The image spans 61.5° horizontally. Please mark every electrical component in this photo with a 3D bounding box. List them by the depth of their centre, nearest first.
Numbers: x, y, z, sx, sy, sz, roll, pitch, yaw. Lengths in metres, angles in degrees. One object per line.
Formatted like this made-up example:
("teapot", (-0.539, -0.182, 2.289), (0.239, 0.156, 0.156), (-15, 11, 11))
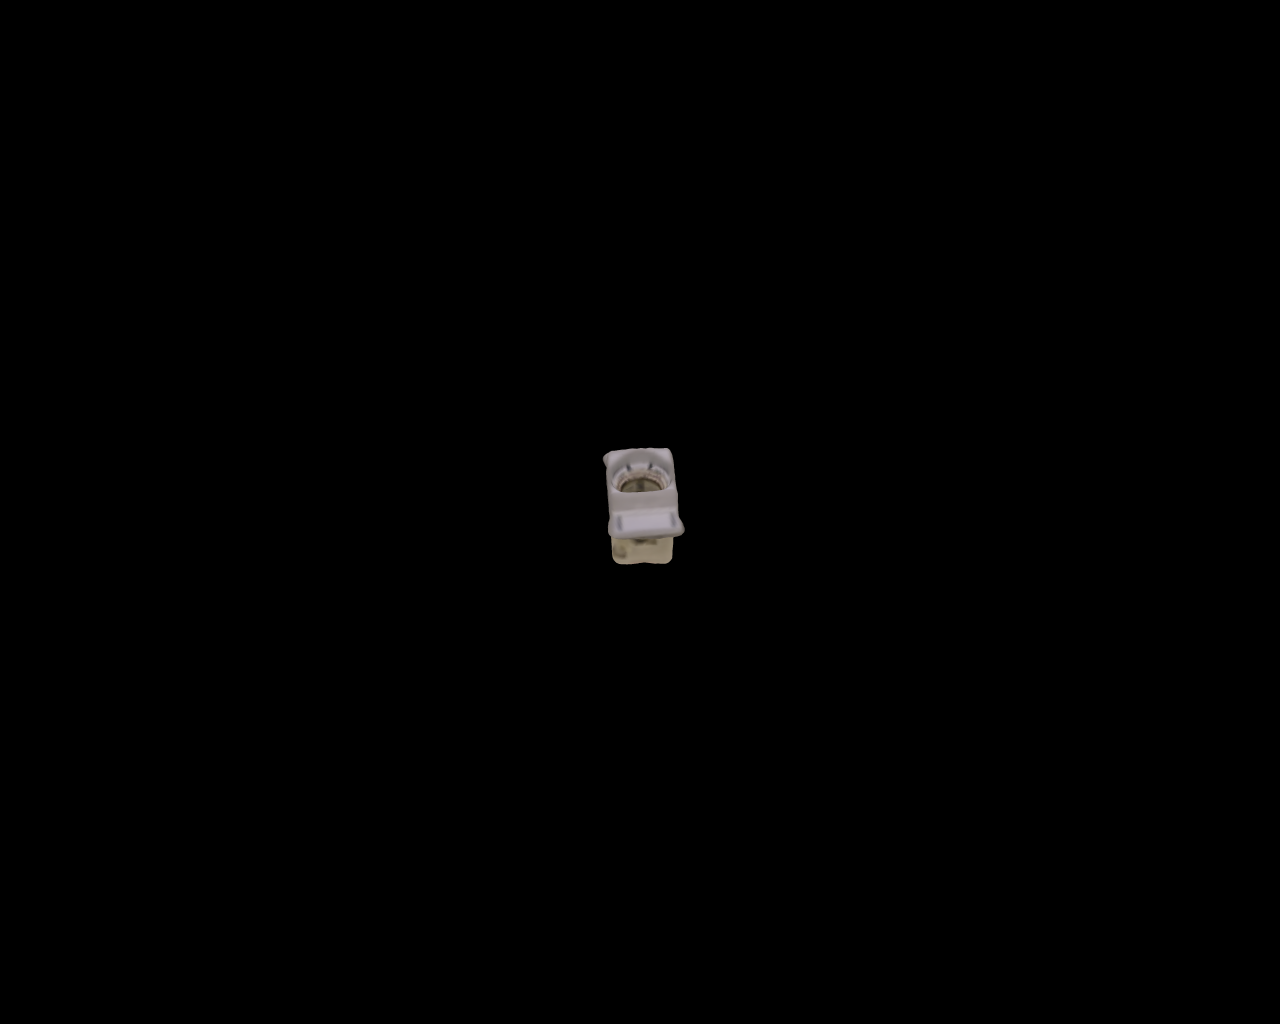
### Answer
("electrical component", (0.001, -0.003, 0.650), (0.042, 0.063, 0.081), (-2, 40, -2))
